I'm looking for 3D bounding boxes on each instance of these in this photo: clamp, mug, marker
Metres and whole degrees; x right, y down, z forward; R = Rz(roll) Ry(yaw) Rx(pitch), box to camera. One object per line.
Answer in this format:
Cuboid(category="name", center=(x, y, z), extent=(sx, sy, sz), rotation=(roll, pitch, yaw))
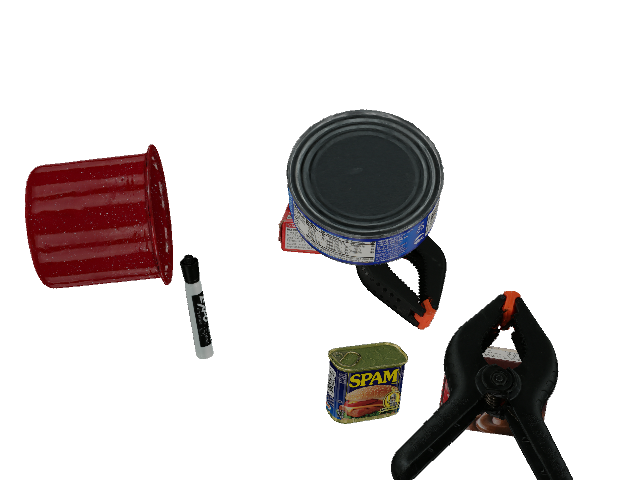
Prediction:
Cuboid(category="clamp", center=(0.111, 0.108, 0.733), extent=(0.120, 0.171, 0.039), rotation=(7, -43, -1))
Cuboid(category="clamp", center=(0.061, -0.001, 1.099), extent=(0.164, 0.210, 0.036), rotation=(-4, -36, -15))
Cuboid(category="mug", center=(-0.144, -0.012, 0.713), extent=(0.081, 0.093, 0.117), rotation=(-6, -1, -1))
Cuboid(category="marker", center=(-0.130, 0.070, 1.121), extent=(0.020, 0.121, 0.020), rotation=(-5, 28, 2))

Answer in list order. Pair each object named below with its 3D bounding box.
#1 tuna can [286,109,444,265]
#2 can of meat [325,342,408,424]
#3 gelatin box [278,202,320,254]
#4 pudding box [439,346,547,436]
Cuboid(category="tuna can", center=(0.024, -0.029, 0.594), extent=(0.086, 0.086, 0.034), rotation=(0, -32, 0))
Cuboid(category="can of meat", center=(0.058, 0.186, 1.391), extent=(0.102, 0.084, 0.057), rotation=(-5, 25, -21))
Cuboid(category="gelatin box", center=(0.015, -0.015, 0.865), extent=(0.089, 0.030, 0.073), rotation=(4, 22, 6))
Cuboid(category="pudding box", center=(0.189, 0.162, 1.157), extent=(0.113, 0.090, 0.039), rotation=(7, 22, 4))
